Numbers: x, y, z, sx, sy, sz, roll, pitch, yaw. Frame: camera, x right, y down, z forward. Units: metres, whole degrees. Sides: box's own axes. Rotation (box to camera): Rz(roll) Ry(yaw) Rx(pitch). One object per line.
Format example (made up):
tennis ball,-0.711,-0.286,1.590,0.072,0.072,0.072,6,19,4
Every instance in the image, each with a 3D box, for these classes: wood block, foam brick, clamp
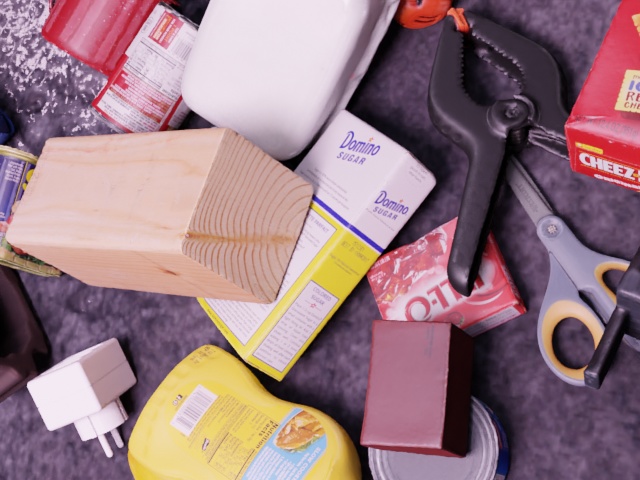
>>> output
wood block,-0.118,-0.017,0.754,0.207,0.090,0.090,3,67,44
foam brick,0.061,0.091,0.652,0.053,0.051,0.078,0,73,25
clamp,0.122,-0.068,0.708,0.164,0.036,0.210,-27,61,-4

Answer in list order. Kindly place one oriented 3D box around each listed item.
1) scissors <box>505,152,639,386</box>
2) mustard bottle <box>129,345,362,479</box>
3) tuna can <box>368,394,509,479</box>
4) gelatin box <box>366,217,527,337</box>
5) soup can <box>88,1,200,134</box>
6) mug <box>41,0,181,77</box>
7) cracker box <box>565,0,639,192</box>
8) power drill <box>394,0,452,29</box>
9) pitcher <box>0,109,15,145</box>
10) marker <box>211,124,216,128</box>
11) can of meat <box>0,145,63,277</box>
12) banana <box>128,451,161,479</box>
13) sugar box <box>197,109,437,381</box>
scissors,0.144,0.013,0.696,0.096,0.016,0.202,-46,61,1
mustard bottle,-0.031,0.150,0.700,0.192,0.058,0.096,27,70,32
tuna can,0.076,0.136,0.682,0.086,0.033,0.086,-8,71,23
gelatin box,0.082,0.032,0.713,0.089,0.030,0.073,-28,64,16
soup can,-0.125,-0.127,0.836,0.069,0.068,0.102,38,96,30
mug,-0.182,-0.187,0.875,0.117,0.093,0.081,33,95,29
cracker box,0.263,-0.120,0.631,0.164,0.072,0.213,21,76,24
power drill,0.081,-0.267,0.735,0.188,0.057,0.184,-43,59,60
pitcher,-0.386,-0.047,0.917,0.145,0.149,0.243,42,98,14
marker,-0.065,-0.127,0.840,0.020,0.020,0.121,8,77,27
can of meat,-0.235,-0.021,0.842,0.058,0.102,0.084,11,81,27
banana,-0.091,0.227,0.732,0.070,0.037,0.198,-21,66,19
sugar box,-0.005,0.001,0.743,0.176,0.048,0.093,-50,38,2
